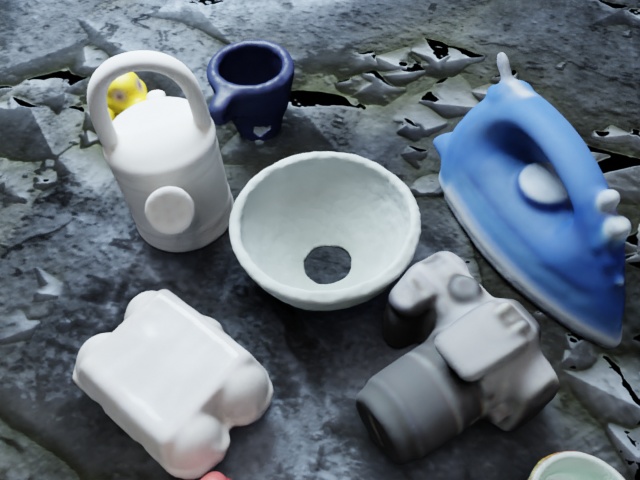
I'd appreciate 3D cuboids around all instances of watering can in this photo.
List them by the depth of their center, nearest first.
[{"bbox_3d":[-0.137,-0.078,0.512,0.101,0.194,0.172,-32,59,-19],"label":"watering can"}]

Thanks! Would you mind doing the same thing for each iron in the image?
[{"bbox_3d":[0.206,-0.043,0.509,0.119,0.141,0.257,-19,56,-11],"label":"iron"}]

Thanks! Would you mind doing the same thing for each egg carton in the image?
[{"bbox_3d":[-0.115,0.109,0.454,0.150,0.069,0.107,32,61,22],"label":"egg carton"}]

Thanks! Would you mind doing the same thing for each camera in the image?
[{"bbox_3d":[0.089,0.093,0.440,0.137,0.101,0.143,-29,58,-17],"label":"camera"}]

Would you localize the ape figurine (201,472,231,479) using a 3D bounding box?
[{"bbox_3d":[-0.070,0.191,0.379,0.076,0.092,0.077,-7,54,-3],"label":"ape figurine"}]

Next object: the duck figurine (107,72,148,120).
[{"bbox_3d":[-0.216,-0.154,0.636,0.104,0.086,0.078,37,63,25],"label":"duck figurine"}]

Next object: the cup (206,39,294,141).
[{"bbox_3d":[-0.077,-0.145,0.621,0.091,0.095,0.118,21,58,16],"label":"cup"}]

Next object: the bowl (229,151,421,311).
[{"bbox_3d":[0.005,0.002,0.524,0.167,0.075,0.167,-1,54,1],"label":"bowl"}]

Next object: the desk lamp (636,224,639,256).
[{"bbox_3d":[0.316,0.042,0.400,0.118,0.214,0.202,-29,58,-18],"label":"desk lamp"}]
